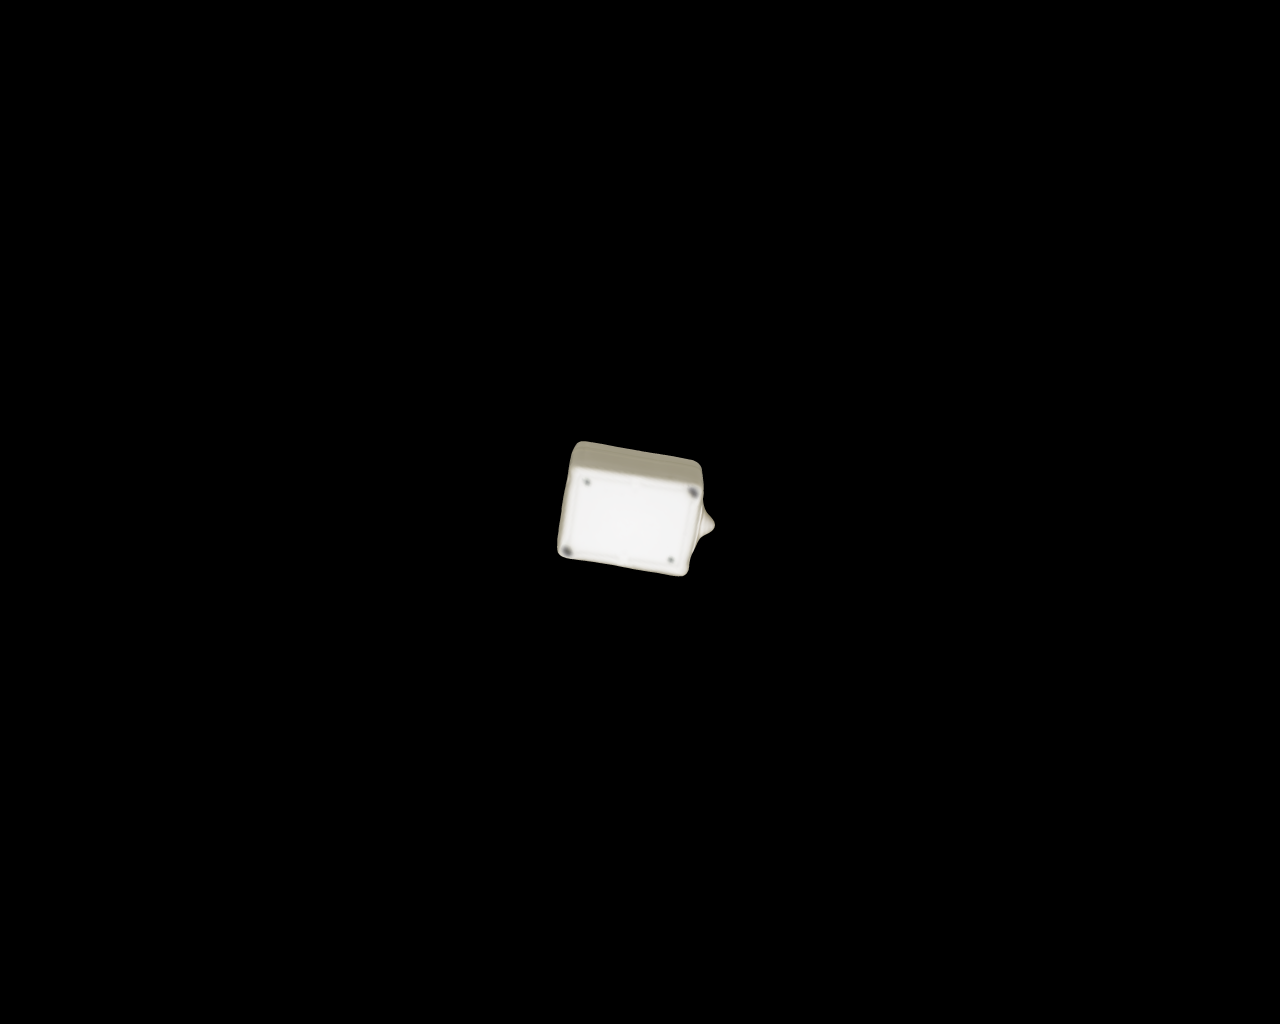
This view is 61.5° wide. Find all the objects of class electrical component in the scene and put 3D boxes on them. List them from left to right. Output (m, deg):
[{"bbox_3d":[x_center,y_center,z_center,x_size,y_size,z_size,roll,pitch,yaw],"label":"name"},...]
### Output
[{"bbox_3d":[0.001,-0.003,0.650,0.096,0.061,0.061,10,20,-3],"label":"electrical component"}]
